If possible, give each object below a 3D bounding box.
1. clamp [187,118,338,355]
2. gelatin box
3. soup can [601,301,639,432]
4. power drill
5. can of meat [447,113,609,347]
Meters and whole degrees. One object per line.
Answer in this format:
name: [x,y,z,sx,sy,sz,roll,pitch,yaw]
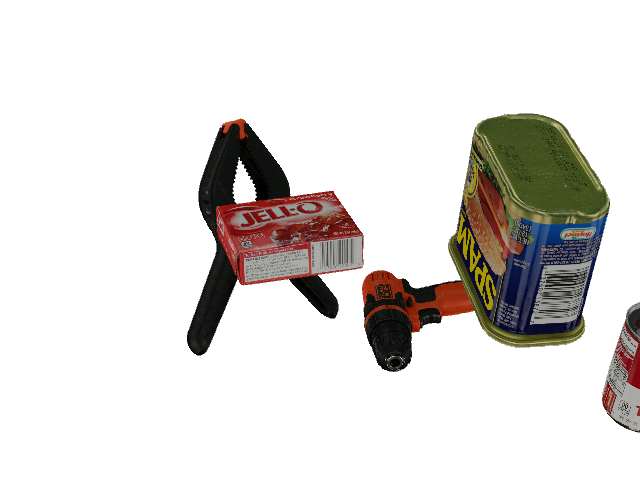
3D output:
clamp: [-0.056,-0.007,0.991,0.164,0.210,0.036,-4,1,-37]
gelatin box: [-0.022,-0.004,0.739,0.089,0.030,0.073,-8,28,-13]
soup can: [0.295,0.113,0.951,0.068,0.102,0.068,3,36,-2]
power drill: [0.142,0.084,1.207,0.187,0.057,0.184,-4,27,-1]
can of meat: [0.110,-0.008,0.570,0.057,0.084,0.102,-3,37,-10]
